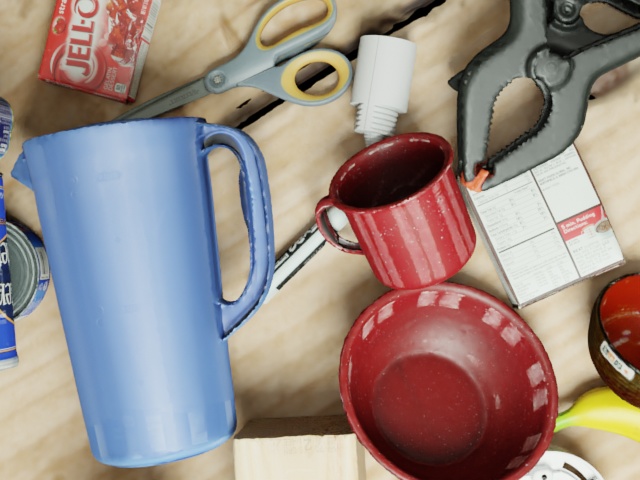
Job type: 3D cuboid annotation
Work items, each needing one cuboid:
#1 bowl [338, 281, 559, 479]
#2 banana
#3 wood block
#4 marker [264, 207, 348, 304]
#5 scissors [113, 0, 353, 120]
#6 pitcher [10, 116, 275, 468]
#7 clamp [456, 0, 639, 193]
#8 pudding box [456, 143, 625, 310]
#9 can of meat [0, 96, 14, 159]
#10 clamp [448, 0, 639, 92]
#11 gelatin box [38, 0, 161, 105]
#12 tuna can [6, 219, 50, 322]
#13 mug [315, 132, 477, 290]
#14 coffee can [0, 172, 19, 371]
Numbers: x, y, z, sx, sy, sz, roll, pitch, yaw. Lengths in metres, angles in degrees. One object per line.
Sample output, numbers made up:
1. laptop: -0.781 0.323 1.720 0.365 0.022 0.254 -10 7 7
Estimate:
1. bowl: 0.087 0.113 0.773 0.162 0.055 0.162 5 61 -10
2. banana: 0.264 0.164 0.791 0.198 0.037 0.070 34 103 4
3. wood block: -0.008 0.238 0.782 0.090 0.091 0.206 -4 90 5
4. marker: -0.005 0.001 0.817 0.121 0.020 0.020 -44 87 3
5. scissors: -0.061 -0.112 0.823 0.202 0.016 0.096 -38 87 3
6. pitcher: -0.120 0.032 0.772 0.144 0.149 0.243 -11 93 -36
7. clamp: 0.153 -0.132 0.752 0.164 0.036 0.210 37 98 -8
8. pudding box: 0.164 -0.016 0.796 0.090 0.039 0.113 -24 86 5
9. can of meat: -0.269 -0.084 0.726 0.102 0.084 0.057 11 92 1
10. clamp: 0.174 -0.158 0.795 0.171 0.039 0.120 11 92 4
11. gelatin box: -0.170 -0.157 0.824 0.073 0.030 0.089 15 90 4
12. tuna can: -0.254 0.025 0.827 0.086 0.033 0.086 0 90 4
13. mug: 0.053 -0.016 0.773 0.117 0.093 0.081 -11 125 23
14. coffee can: -0.272 0.025 0.759 0.103 0.103 0.140 -5 90 4
